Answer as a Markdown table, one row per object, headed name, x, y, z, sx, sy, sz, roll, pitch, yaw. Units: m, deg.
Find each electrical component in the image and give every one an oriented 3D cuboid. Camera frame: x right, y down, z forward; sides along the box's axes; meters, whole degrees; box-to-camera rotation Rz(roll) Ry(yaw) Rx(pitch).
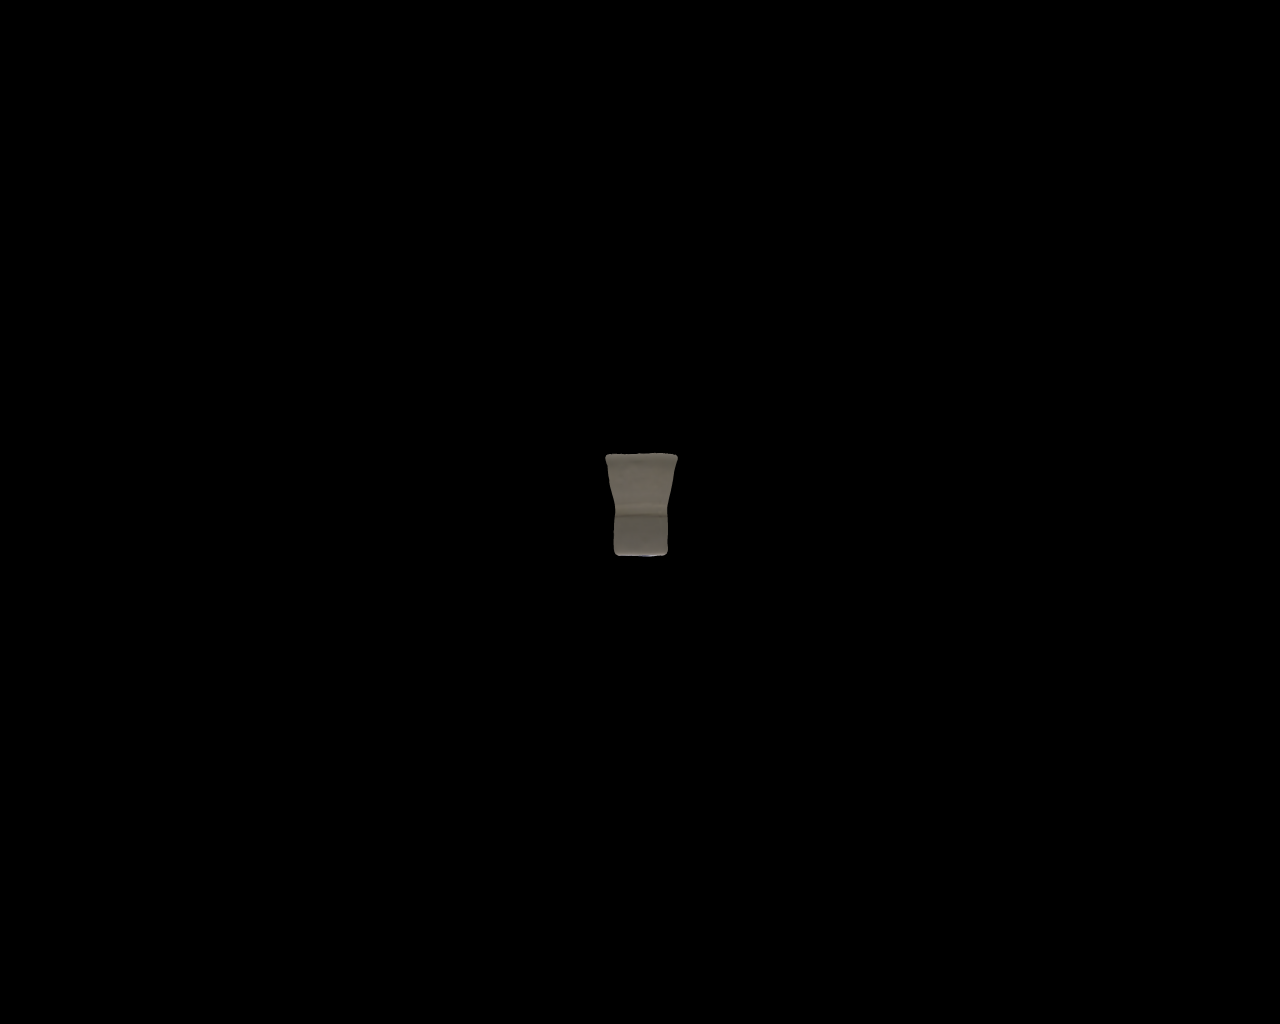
| name | x | y | z | sx | sy | sz | roll | pitch | yaw |
| --- | --- | --- | --- | --- | --- | --- | --- | --- | --- |
| electrical component | 0.001 | -0.003 | 0.650 | 0.044 | 0.065 | 0.044 | 0 | -2 | 0 |
